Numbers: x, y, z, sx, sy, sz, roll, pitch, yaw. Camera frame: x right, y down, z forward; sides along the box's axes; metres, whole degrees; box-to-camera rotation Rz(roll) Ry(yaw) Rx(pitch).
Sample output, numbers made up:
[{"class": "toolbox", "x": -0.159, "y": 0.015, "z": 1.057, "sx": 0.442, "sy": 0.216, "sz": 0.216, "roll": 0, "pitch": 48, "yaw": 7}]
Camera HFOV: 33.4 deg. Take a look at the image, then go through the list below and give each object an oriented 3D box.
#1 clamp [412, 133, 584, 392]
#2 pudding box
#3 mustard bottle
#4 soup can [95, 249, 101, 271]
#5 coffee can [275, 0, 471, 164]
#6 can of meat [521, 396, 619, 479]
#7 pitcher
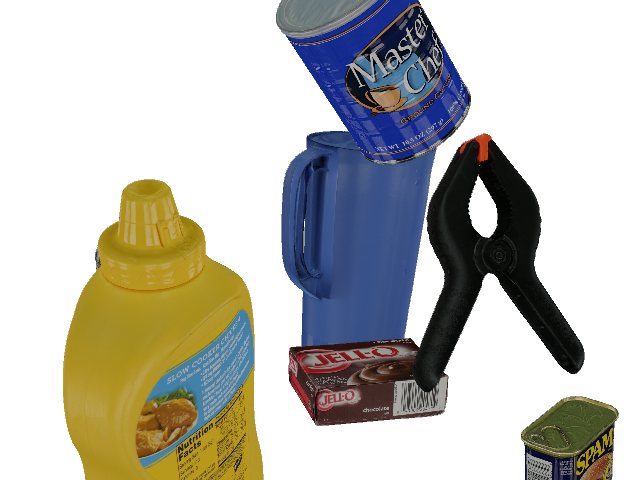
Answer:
[{"class": "clamp", "x": 0.103, "y": 0.019, "z": 0.707, "sx": 0.120, "sy": 0.171, "sz": 0.039, "roll": -13, "pitch": -4, "yaw": -22}, {"class": "pudding box", "x": 0.037, "y": 0.115, "z": 0.882, "sx": 0.113, "sy": 0.039, "sz": 0.090, "roll": -1, "pitch": 16, "yaw": -16}, {"class": "mustard bottle", "x": -0.064, "y": 0.064, "z": 0.444, "sx": 0.058, "sy": 0.192, "sz": 0.096, "roll": 17, "pitch": 34, "yaw": 28}, {"class": "soup can", "x": -0.110, "y": 0.051, "z": 0.702, "sx": 0.068, "sy": 0.102, "sz": 0.068, "roll": 1, "pitch": 31, "yaw": -1}, {"class": "coffee can", "x": 0.044, "y": -0.145, "z": 0.841, "sx": 0.103, "sy": 0.102, "sz": 0.140, "roll": 0, "pitch": -41, "yaw": 40}, {"class": "can of meat", "x": 0.227, "y": 0.203, "z": 0.971, "sx": 0.058, "sy": 0.084, "sz": 0.101, "roll": 14, "pitch": 26, "yaw": 39}, {"class": "pitcher", "x": 0.034, "y": 0.010, "z": 1.110, "sx": 0.149, "sy": 0.243, "sz": 0.145, "roll": 5, "pitch": 13, "yaw": 1}]
